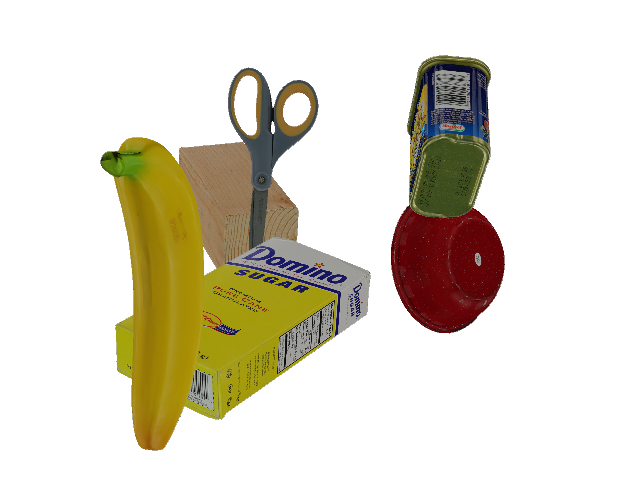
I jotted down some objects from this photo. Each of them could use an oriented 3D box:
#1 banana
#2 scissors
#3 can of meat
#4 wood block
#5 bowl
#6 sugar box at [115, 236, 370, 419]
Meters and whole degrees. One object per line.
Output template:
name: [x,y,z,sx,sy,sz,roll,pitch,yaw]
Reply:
banana: [-0.086,0.020,0.550,0.037,0.198,0.069,16,41,21]
scissors: [-0.039,-0.069,1.032,0.096,0.202,0.016,-11,3,-6]
can of meat: [0.100,-0.079,0.837,0.057,0.084,0.102,5,-36,-1]
wood block: [-0.106,-0.040,1.320,0.090,0.090,0.206,-7,29,-21]
bowl: [0.156,0.023,1.197,0.161,0.162,0.055,0,-5,-39]
sugar box: [-0.050,0.055,0.758,0.093,0.048,0.175,21,35,29]
